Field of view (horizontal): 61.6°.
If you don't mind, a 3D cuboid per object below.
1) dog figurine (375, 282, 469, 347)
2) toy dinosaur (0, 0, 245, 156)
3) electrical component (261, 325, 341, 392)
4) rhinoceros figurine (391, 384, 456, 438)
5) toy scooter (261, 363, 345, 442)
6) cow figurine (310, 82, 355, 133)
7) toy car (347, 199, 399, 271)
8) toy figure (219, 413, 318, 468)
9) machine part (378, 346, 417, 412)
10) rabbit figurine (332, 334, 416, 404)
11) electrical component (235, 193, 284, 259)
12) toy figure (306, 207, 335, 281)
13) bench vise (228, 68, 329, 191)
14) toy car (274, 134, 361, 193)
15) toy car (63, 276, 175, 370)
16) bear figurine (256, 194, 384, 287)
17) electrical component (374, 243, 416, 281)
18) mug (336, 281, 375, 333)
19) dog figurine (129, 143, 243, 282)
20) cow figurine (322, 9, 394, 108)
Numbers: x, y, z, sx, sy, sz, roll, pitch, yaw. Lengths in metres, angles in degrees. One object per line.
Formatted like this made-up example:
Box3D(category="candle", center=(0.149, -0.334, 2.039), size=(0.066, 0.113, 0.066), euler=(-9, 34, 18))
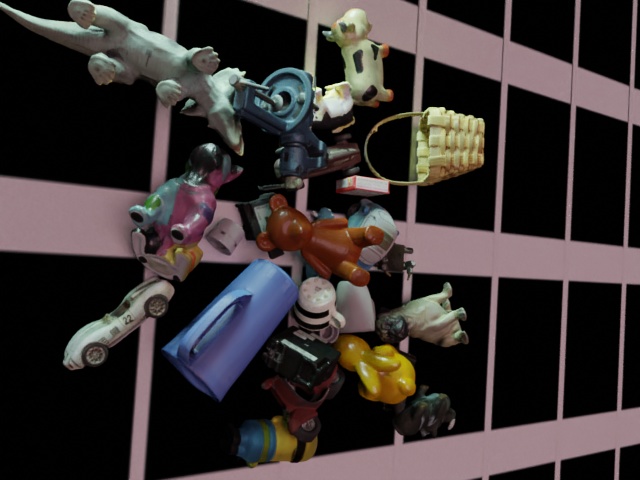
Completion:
Box3D(category="dog figurine", center=(0.216, 0.196, 1.193), size=(0.191, 0.121, 0.172), euler=(-18, 125, -2))
Box3D(category="toy dinosaur", center=(-0.280, -0.288, 0.867), size=(0.405, 0.192, 0.131), euler=(27, 97, -12))
Box3D(category="electrical component", center=(-0.029, 0.213, 0.988), size=(0.058, 0.115, 0.134), euler=(-65, 161, 12))
Box3D(category="rhinoceros figurine", center=(0.235, 0.382, 1.176), size=(0.190, 0.073, 0.112), euler=(8, 92, -46))
Box3D(category="toy scooter", center=(-0.036, 0.280, 1.028), size=(0.135, 0.075, 0.184), euler=(35, 42, 1))
Box3D(category="cow figurine", center=(-0.007, -0.250, 1.066), size=(0.167, 0.068, 0.098), euler=(-25, 108, -27))
Box3D(category="toy car", center=(0.103, -0.007, 1.107), size=(0.109, 0.103, 0.161), euler=(38, 70, -24))
Box3D(category="toy figure", center=(-0.090, 0.374, 0.998), size=(0.180, 0.089, 0.082), euler=(10, 126, -35))
Box3D(category="machine part", center=(0.169, 0.310, 1.182), size=(0.084, 0.039, 0.139), euler=(32, 73, -32))
Box3D(category="rabbit figurine", center=(0.098, 0.255, 1.067), size=(0.173, 0.162, 0.122), euler=(39, 88, -13))
Box3D(category="electrical component", center=(-0.104, -0.025, 1.016), size=(0.075, 0.048, 0.119), euler=(-26, 103, -28))
Box3D(category="toy figure", center=(0.008, 0.009, 1.079), size=(0.064, 0.058, 0.154), euler=(28, 70, -68))
Box3D(category="bench vise", center=(-0.074, -0.202, 0.915), size=(0.240, 0.129, 0.223), euler=(17, 86, -58))
Box3D(category="toy car", center=(0.002, -0.157, 1.077), size=(0.202, 0.053, 0.089), euler=(-17, 95, -27))
Box3D(category="toy car", center=(-0.326, 0.133, 0.871), size=(0.202, 0.074, 0.056), euler=(-40, 113, -25))
Box3D(category="bear figurine", center=(-0.004, -0.003, 0.971), size=(0.195, 0.132, 0.120), euler=(25, 82, -29))
Box3D(category="electrical component", center=(0.165, 0.045, 1.175), size=(0.102, 0.045, 0.078), euler=(15, 83, -30))
Box3D(category="mug", center=(0.077, 0.136, 1.107), size=(0.109, 0.081, 0.107), euler=(2, 81, -42))
Box3D(category="dog figurine", center=(-0.217, -0.060, 0.919), size=(0.109, 0.191, 0.219), euler=(23, 47, 7))
Box3D(category="cow figurine", center=(0.078, -0.374, 1.107), size=(0.127, 0.086, 0.194), euler=(-9, 95, -36))
